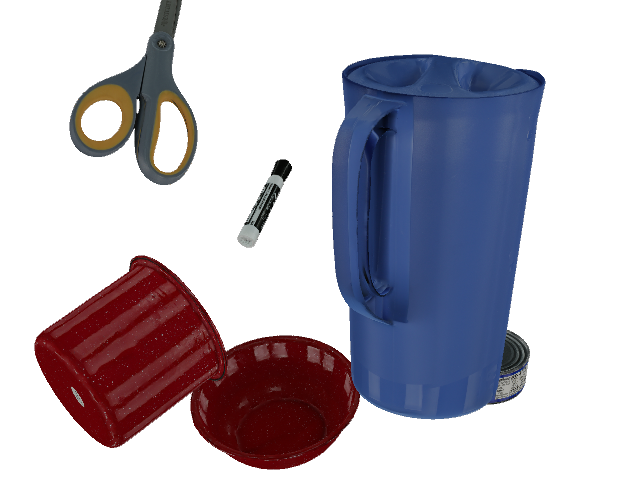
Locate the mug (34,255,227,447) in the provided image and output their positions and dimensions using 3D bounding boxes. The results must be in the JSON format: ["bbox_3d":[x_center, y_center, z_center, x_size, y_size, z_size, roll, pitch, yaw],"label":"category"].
[{"bbox_3d":[-0.121,0.071,0.651,0.081,0.093,0.117,-37,7,-28],"label":"mug"}]

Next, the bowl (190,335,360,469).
[{"bbox_3d":[-0.040,0.164,1.018,0.162,0.055,0.162,-5,37,3],"label":"bowl"}]

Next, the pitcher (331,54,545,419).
[{"bbox_3d":[0.071,0.000,0.736,0.149,0.243,0.145,-2,21,-8],"label":"pitcher"}]

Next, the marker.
[{"bbox_3d":[-0.056,-0.041,1.107,0.020,0.121,0.020,14,-41,12],"label":"marker"}]

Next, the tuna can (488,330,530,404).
[{"bbox_3d":[0.139,0.107,0.938,0.086,0.034,0.086,1,26,-1],"label":"tuna can"}]

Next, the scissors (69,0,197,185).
[{"bbox_3d":[-0.132,-0.132,0.759,0.096,0.202,0.016,-1,-23,-19],"label":"scissors"}]
